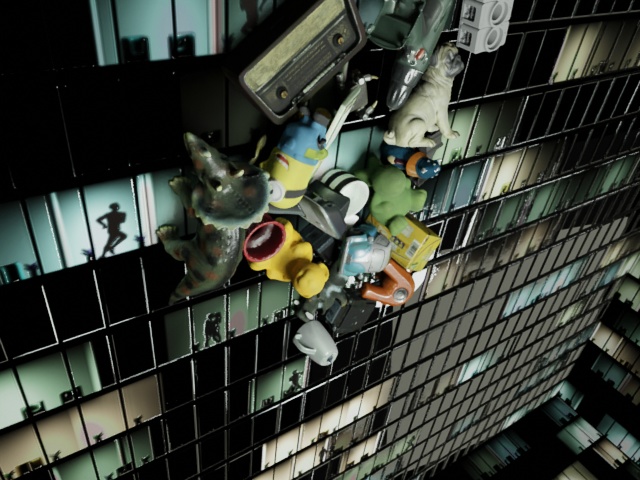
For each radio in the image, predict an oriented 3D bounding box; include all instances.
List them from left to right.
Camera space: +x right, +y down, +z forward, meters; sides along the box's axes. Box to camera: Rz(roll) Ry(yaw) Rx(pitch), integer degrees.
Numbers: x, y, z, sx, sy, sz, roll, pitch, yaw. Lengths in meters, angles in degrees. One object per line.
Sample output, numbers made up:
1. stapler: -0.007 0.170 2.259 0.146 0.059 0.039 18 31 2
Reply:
1. radio: -0.037 -0.308 0.881 0.229 0.073 0.131 -43 140 -2

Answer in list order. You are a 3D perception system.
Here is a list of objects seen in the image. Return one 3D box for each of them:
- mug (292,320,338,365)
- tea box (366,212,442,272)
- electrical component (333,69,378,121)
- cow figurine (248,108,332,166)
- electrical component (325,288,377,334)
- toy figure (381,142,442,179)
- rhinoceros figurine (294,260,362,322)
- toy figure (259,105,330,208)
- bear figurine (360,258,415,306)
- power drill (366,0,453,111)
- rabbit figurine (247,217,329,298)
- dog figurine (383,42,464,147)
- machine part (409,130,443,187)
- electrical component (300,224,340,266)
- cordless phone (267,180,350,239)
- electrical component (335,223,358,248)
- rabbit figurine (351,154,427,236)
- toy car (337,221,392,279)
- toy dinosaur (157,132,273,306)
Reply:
1. mug: -0.011 0.267 1.373 0.109 0.107 0.080 11 114 -48
2. tea box: 0.186 -0.014 1.252 0.068 0.170 0.098 12 116 -46
3. electrical component: 0.069 -0.276 1.023 0.078 0.045 0.102 -27 137 -23
4. cow figurine: -0.056 -0.186 0.979 0.167 0.068 0.098 -51 134 6
5. electrical component: 0.076 0.187 1.420 0.134 0.058 0.114 5 118 -44
6. toy figure: 0.195 -0.169 1.138 0.064 0.155 0.057 -49 141 -1
7. rhinoceros figurine: 0.017 0.119 1.296 0.190 0.073 0.112 -52 142 7
8. toy figure: -0.040 -0.137 0.923 0.089 0.082 0.180 21 107 -33
9. bear figurine: 0.160 0.073 1.325 0.132 0.196 0.120 29 111 -24
10. power drill: 0.158 -0.354 0.970 0.207 0.086 0.232 0 119 -62
11. rabbit figurine: -0.050 0.062 1.112 0.122 0.173 0.162 -46 137 -5
12. dog figurine: 0.205 -0.297 1.099 0.172 0.121 0.190 -24 122 -29
13. machine part: 0.246 -0.191 1.236 0.084 0.039 0.138 -42 156 -45
14. electrical component: -0.002 -0.004 1.173 0.048 0.075 0.119 -43 145 -3
15. cordless phone: -0.047 -0.060 1.026 0.184 0.147 0.088 -3 118 -43
16. electrical component: 0.052 -0.004 1.261 0.063 0.021 0.094 17 110 -48
17. rabbit figurine: 0.148 -0.116 1.145 0.121 0.159 0.170 -42 159 -7
18. toy car: 0.106 0.026 1.190 0.161 0.103 0.109 -35 143 -62
19. toy dinosaur: -0.187 0.001 0.926 0.131 0.192 0.404 -9 127 -34
